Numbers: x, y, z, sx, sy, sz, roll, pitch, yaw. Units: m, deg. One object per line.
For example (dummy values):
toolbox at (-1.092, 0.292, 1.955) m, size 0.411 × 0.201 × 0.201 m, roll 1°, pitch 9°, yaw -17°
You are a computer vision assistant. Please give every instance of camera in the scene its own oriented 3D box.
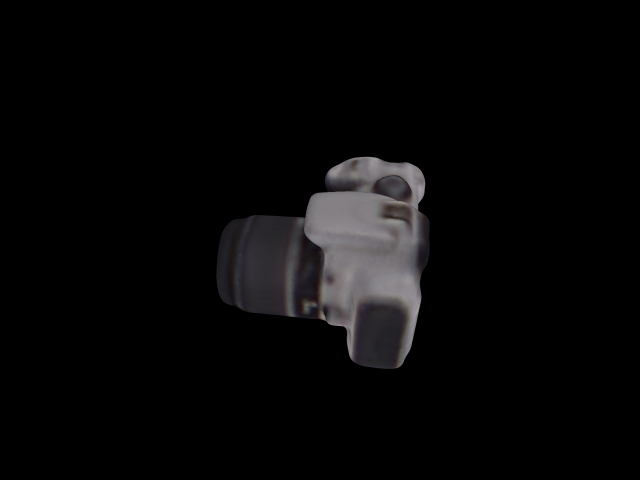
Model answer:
camera at (0.004, 0.001, 0.400) m, size 0.136 × 0.101 × 0.143 m, roll 5°, pitch 46°, yaw 5°
